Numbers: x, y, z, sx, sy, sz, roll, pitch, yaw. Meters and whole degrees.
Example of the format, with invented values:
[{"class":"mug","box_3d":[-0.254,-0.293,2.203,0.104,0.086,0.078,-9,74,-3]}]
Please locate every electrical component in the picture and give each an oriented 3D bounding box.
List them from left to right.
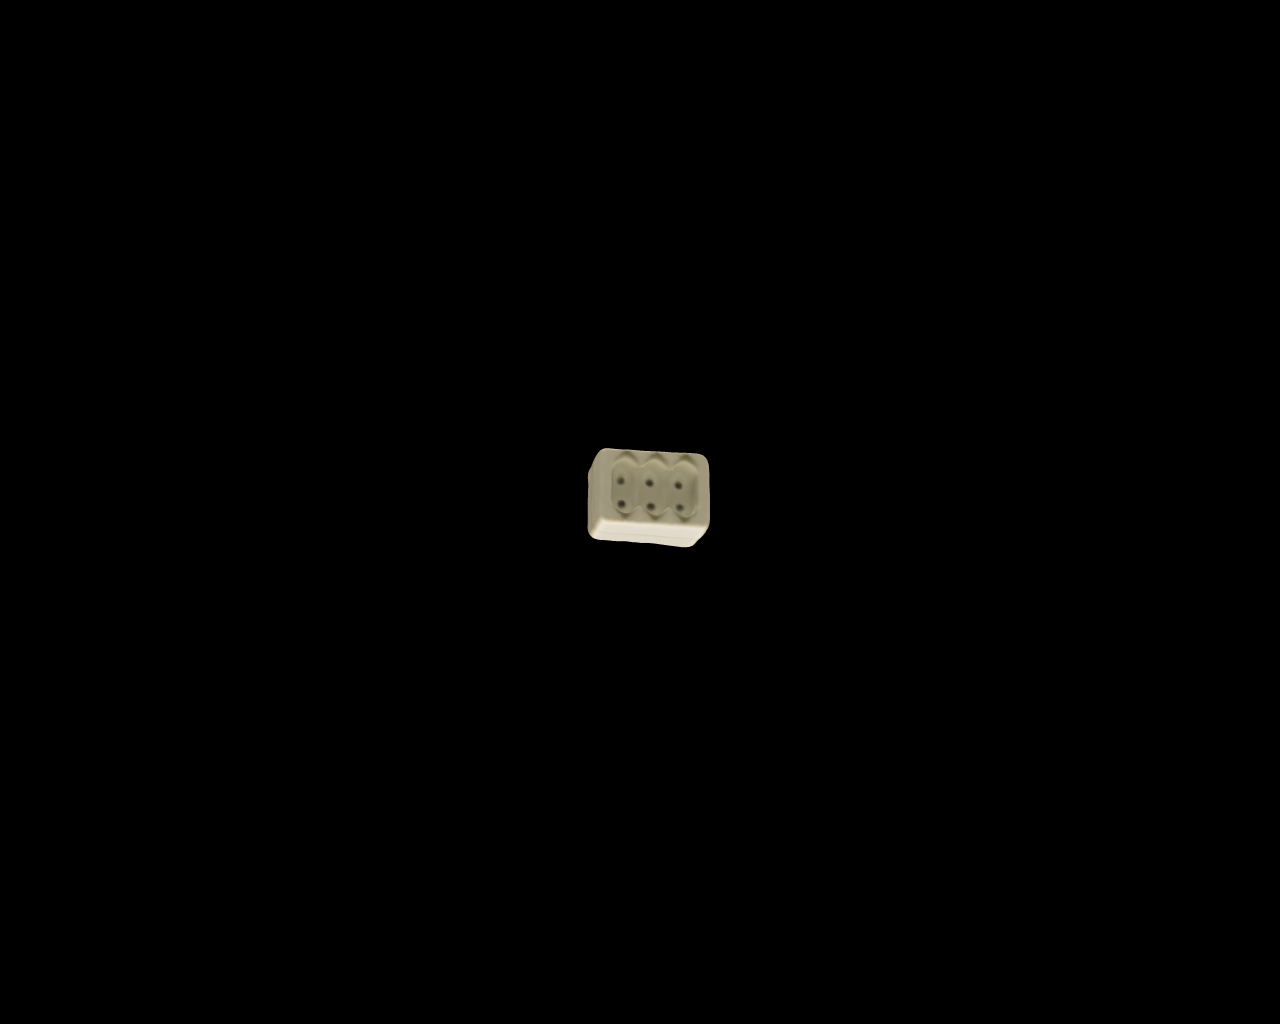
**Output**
[{"class":"electrical component","box_3d":[0.001,-0.003,0.650,0.066,0.047,0.076,4,-19,-12]}]
